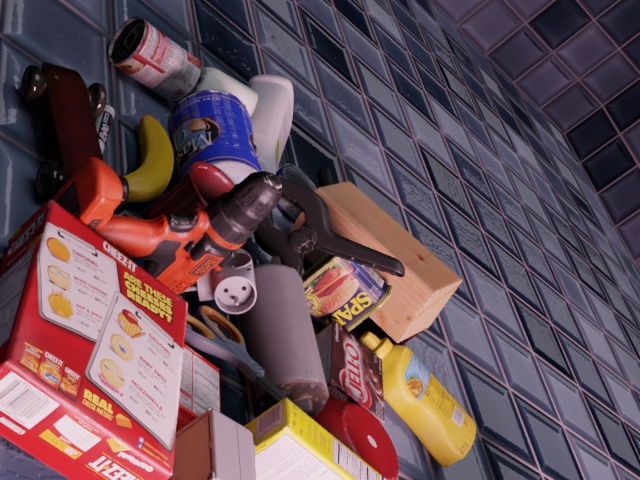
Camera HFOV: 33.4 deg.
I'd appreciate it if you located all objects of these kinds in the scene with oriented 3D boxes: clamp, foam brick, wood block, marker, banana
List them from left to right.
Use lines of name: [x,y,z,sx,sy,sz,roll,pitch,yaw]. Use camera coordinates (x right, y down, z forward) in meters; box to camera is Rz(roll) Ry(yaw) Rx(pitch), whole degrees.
marker: [-0.241,-0.112,1.163,0.020,0.020,0.121,41,24,-25]
banana: [-0.195,-0.086,1.191,0.069,0.037,0.197,47,22,-14]
clamp: [-0.008,0.002,1.260,0.036,0.164,0.210,72,-7,-70]
clamp: [0.022,-0.038,1.547,0.120,0.039,0.171,49,22,-7]
wood block: [0.069,0.024,1.388,0.206,0.090,0.090,42,29,20]
foam brick: [0.103,0.107,1.467,0.078,0.051,0.053,18,40,-55]

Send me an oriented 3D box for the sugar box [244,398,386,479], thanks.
sugar box: [-0.004,0.232,1.004,0.176,0.093,0.048,42,26,-25]

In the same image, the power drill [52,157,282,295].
power drill: [-0.150,-0.019,1.006,0.187,0.185,0.057,17,43,-41]

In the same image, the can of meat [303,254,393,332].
can of meat: [0.024,0.063,1.312,0.084,0.102,0.057,47,23,-7]

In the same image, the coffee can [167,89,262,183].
coffee can: [-0.123,-0.095,1.259,0.102,0.103,0.140,34,28,-38]

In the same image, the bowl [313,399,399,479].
bowl: [0.035,0.228,1.139,0.162,0.055,0.162,43,23,-24]

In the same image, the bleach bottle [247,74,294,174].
bleach bottle: [-0.079,-0.126,1.409,0.250,0.068,0.102,-82,176,-60]

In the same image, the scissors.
scissors: [-0.083,0.122,1.040,0.096,0.016,0.202,17,20,-42]

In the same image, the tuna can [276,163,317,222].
tuna can: [-0.034,-0.062,1.480,0.086,0.034,0.086,42,24,-24]

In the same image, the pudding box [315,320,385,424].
pudding box: [0.033,0.162,1.260,0.090,0.039,0.113,42,24,-24]

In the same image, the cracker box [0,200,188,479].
cracker box: [-0.194,0.090,0.876,0.164,0.072,0.213,41,23,-27]

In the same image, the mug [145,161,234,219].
mug: [-0.136,-0.021,1.146,0.093,0.082,0.117,49,22,-8]

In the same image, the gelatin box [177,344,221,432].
gelatin box: [-0.127,0.138,0.989,0.073,0.030,0.089,41,24,-30]

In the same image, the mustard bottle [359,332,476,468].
mustard bottle: [0.118,0.192,1.355,0.191,0.058,0.096,49,27,-8]

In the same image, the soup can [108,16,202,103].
soup can: [-0.206,-0.225,1.343,0.102,0.069,0.068,32,29,-42]
